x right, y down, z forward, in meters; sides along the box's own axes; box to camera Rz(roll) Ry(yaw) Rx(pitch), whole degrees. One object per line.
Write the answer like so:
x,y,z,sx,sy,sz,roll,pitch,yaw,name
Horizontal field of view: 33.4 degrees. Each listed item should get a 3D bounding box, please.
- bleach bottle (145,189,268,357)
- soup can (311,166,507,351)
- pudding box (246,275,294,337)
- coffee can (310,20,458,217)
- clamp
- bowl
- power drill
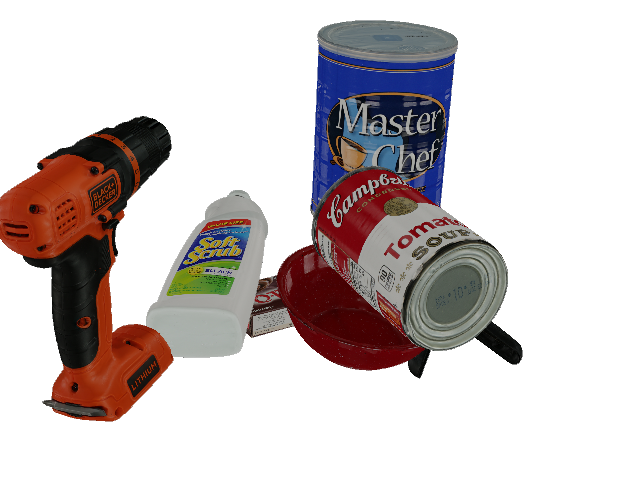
-0.115,0.023,1.170,0.102,0.068,0.250,0,35,5,bleach bottle
0.048,0.009,0.597,0.068,0.068,0.102,0,26,-31,soup can
-0.066,0.084,1.413,0.113,0.039,0.090,-15,26,-30,pudding box
0.046,-0.086,0.806,0.103,0.140,0.103,2,24,-1,coffee can
0.144,0.075,1.136,0.120,0.171,0.039,4,-44,-9,clamp
0.036,0.066,0.955,0.162,0.055,0.162,8,32,-5,bowl
-0.152,0.018,0.760,0.057,0.188,0.184,5,25,23,power drill
